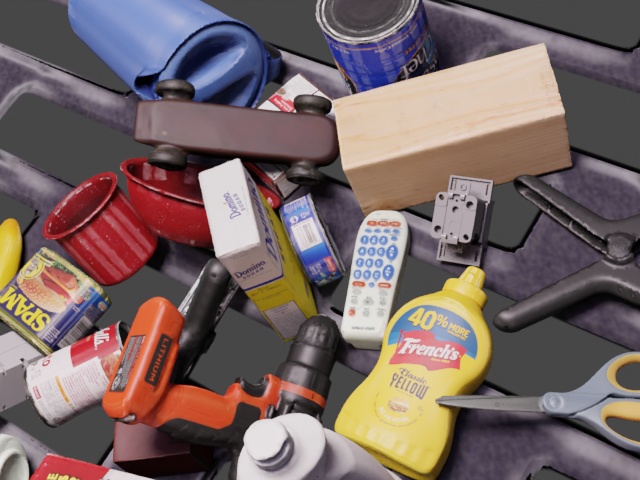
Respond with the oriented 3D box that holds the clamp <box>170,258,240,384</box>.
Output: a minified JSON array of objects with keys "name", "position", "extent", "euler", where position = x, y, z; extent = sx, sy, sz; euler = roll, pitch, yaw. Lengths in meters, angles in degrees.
[{"name":"clamp","position":[-0.115,0.083,0.980],"extent":[0.039,0.120,0.171],"euler":[26,87,10]}]

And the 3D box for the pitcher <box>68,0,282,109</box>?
[{"name":"pitcher","position":[-0.167,-0.219,1.170],"extent":[0.145,0.149,0.243],"euler":[-49,51,-2]}]

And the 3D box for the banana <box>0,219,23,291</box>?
[{"name":"banana","position":[-0.362,0.065,1.119],"extent":[0.070,0.037,0.197],"euler":[22,70,27]}]

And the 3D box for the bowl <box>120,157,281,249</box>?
[{"name":"bowl","position":[-0.122,-0.032,1.052],"extent":[0.162,0.161,0.055],"euler":[22,105,28]}]

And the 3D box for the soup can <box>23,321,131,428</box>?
[{"name":"soup can","position":[-0.221,0.129,1.017],"extent":[0.102,0.068,0.068],"euler":[-25,56,3]}]

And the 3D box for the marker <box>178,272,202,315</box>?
[{"name":"marker","position":[-0.133,0.075,1.043],"extent":[0.020,0.020,0.121],"euler":[19,63,26]}]

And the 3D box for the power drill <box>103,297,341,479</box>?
[{"name":"power drill","position":[-0.077,0.121,0.913],"extent":[0.057,0.187,0.184],"euler":[-18,48,57]}]

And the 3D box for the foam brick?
[{"name":"foam brick","position":[-0.142,0.182,0.970],"extent":[0.078,0.051,0.053],"euler":[-8,59,14]}]

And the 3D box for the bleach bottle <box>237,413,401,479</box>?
[{"name":"bleach bottle","position":[0.003,0.184,0.800],"extent":[0.102,0.250,0.068],"euler":[-42,57,-8]}]

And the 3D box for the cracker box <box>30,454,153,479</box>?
[{"name":"cracker box","position":[-0.172,0.280,0.888],"extent":[0.214,0.072,0.164],"euler":[7,43,23]}]

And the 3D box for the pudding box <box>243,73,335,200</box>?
[{"name":"pudding box","position":[-0.030,-0.109,1.111],"extent":[0.113,0.039,0.090],"euler":[-43,59,-7]}]

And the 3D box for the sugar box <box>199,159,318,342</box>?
[{"name":"sugar box","position":[-0.051,0.013,0.963],"extent":[0.048,0.176,0.093],"euler":[-19,57,5]}]

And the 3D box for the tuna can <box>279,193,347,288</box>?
[{"name":"tuna can","position":[-0.007,0.001,1.010],"extent":[0.034,0.086,0.086],"euler":[-24,56,4]}]

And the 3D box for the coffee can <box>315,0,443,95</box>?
[{"name":"coffee can","position":[0.063,-0.193,1.066],"extent":[0.103,0.140,0.103],"euler":[-8,59,13]}]

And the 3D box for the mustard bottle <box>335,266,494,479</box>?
[{"name":"mustard bottle","position":[0.097,0.107,0.931],"extent":[0.096,0.058,0.191],"euler":[21,69,26]}]

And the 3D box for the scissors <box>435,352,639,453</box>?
[{"name":"scissors","position":[0.205,0.122,0.888],"extent":[0.202,0.016,0.096],"euler":[15,58,11]}]

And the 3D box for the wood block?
[{"name":"wood block","position":[0.127,-0.103,1.024],"extent":[0.206,0.090,0.090],"euler":[-14,57,11]}]

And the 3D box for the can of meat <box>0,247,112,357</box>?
[{"name":"can of meat","position":[-0.272,0.065,1.079],"extent":[0.102,0.057,0.084],"euler":[31,72,30]}]

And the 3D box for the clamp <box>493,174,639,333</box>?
[{"name":"clamp","position":[0.256,0.023,0.937],"extent":[0.210,0.036,0.164],"euler":[10,61,20]}]

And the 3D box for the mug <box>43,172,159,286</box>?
[{"name":"mug","position":[-0.221,-0.011,1.083],"extent":[0.093,0.081,0.117],"euler":[-43,29,-9]}]
